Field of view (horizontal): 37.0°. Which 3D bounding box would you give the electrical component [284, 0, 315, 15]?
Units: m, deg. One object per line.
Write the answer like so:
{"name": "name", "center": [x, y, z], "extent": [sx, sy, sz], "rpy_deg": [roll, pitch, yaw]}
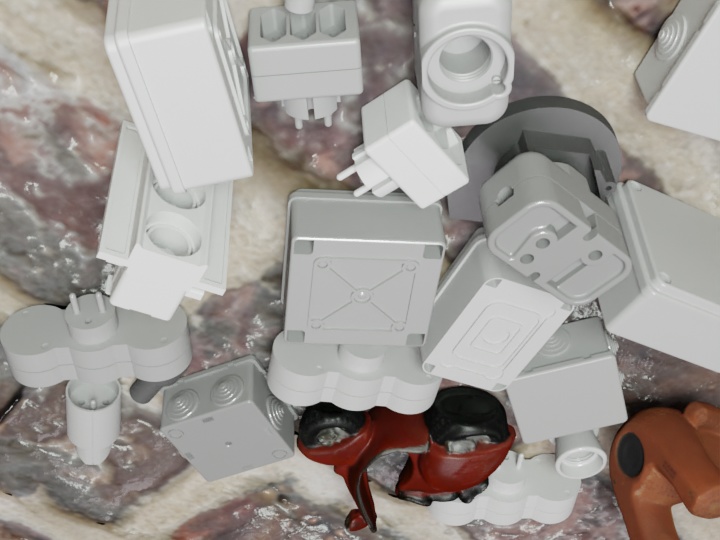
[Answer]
{"name": "electrical component", "center": [-0.032, -0.176, 0.611], "extent": [0.043, 0.043, 0.062], "rpy_deg": [3, 135, -8]}

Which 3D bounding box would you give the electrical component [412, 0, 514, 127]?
{"name": "electrical component", "center": [0.061, -0.136, 0.646], "extent": [0.054, 0.059, 0.095], "rpy_deg": [-5, 134, 0]}

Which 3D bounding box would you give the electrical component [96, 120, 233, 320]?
{"name": "electrical component", "center": [-0.125, -0.033, 0.687], "extent": [0.079, 0.121, 0.063], "rpy_deg": [18, 133, -21]}

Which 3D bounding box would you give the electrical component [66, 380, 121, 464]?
{"name": "electrical component", "center": [-0.220, 0.125, 0.886], "extent": [0.043, 0.043, 0.081], "rpy_deg": [5, 133, -9]}

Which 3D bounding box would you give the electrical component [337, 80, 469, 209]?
{"name": "electrical component", "center": [0.021, -0.073, 0.712], "extent": [0.077, 0.047, 0.066], "rpy_deg": [-30, 130, 24]}

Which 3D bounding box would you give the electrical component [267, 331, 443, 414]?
{"name": "electrical component", "center": [0.000, 0.068, 0.842], "extent": [0.138, 0.052, 0.073], "rpy_deg": [6, 133, -10]}

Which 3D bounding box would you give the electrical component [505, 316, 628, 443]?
{"name": "electrical component", "center": [0.165, 0.089, 0.879], "extent": [0.100, 0.048, 0.099], "rpy_deg": [-14, 133, 9]}

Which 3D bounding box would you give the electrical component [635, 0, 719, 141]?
{"name": "electrical component", "center": [0.232, -0.131, 0.672], "extent": [0.100, 0.048, 0.099], "rpy_deg": [13, 132, -16]}

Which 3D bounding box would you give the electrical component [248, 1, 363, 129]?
{"name": "electrical component", "center": [-0.032, -0.119, 0.663], "extent": [0.066, 0.047, 0.076], "rpy_deg": [-5, 134, 0]}

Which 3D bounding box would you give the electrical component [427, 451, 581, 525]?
{"name": "electrical component", "center": [0.131, 0.188, 0.969], "extent": [0.138, 0.052, 0.073], "rpy_deg": [0, 134, -5]}

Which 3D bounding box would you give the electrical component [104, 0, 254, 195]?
{"name": "electrical component", "center": [-0.100, -0.119, 0.616], "extent": [0.056, 0.108, 0.108], "rpy_deg": [-11, 134, 3]}

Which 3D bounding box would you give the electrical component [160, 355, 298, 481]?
{"name": "electrical component", "center": [-0.108, 0.126, 0.892], "extent": [0.100, 0.048, 0.099], "rpy_deg": [-19, 132, 14]}

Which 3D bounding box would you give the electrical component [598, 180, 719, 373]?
{"name": "electrical component", "center": [0.221, 0.004, 0.760], "extent": [0.109, 0.108, 0.056], "rpy_deg": [20, 132, -22]}

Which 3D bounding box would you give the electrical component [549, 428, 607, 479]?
{"name": "electrical component", "center": [0.186, 0.146, 0.930], "extent": [0.045, 0.055, 0.045], "rpy_deg": [-2, 134, -2]}

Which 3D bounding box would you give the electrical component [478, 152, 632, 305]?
{"name": "electrical component", "center": [0.123, -0.029, 0.687], "extent": [0.095, 0.059, 0.054], "rpy_deg": [32, 125, -30]}

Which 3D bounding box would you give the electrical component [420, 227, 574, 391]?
{"name": "electrical component", "center": [0.099, 0.030, 0.811], "extent": [0.078, 0.057, 0.113], "rpy_deg": [17, 130, -20]}

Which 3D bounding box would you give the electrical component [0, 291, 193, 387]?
{"name": "electrical component", "center": [-0.198, 0.043, 0.802], "extent": [0.138, 0.052, 0.073], "rpy_deg": [-3, 134, -2]}

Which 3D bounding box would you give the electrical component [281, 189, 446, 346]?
{"name": "electrical component", "center": [0.000, 0.000, 0.774], "extent": [0.109, 0.056, 0.108], "rpy_deg": [2, 134, -6]}
